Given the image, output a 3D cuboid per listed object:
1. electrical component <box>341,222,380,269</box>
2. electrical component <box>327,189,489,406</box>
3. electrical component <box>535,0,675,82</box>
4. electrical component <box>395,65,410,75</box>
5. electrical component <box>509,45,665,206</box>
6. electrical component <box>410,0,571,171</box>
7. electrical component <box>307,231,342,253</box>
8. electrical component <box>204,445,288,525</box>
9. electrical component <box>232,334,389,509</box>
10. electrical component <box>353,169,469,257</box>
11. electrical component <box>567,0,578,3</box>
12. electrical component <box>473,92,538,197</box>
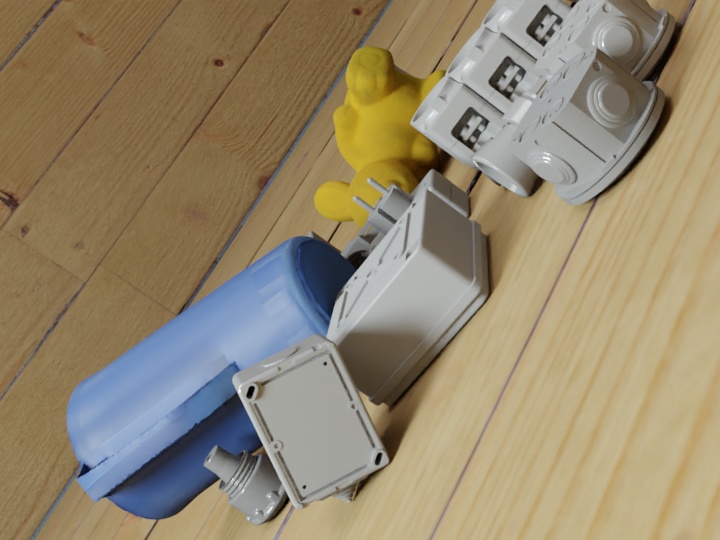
[{"bbox_3d":[0.000,0.000,0.946,0.081,0.042,0.064,-55,6,-2],"label":"electrical component"},{"bbox_3d":[0.030,0.016,0.707,0.108,0.056,0.108,-51,11,22],"label":"electrical component"},{"bbox_3d":[0.151,-0.137,0.665,0.080,0.051,0.080,-52,10,14],"label":"electrical component"},{"bbox_3d":[0.047,-0.186,1.174,0.061,0.096,0.061,-51,10,13],"label":"electrical component"},{"bbox_3d":[0.125,-0.080,0.597,0.080,0.051,0.080,-52,10,13],"label":"electrical component"},{"bbox_3d":[0.113,-0.165,0.907,0.150,0.062,0.089,-54,10,6],"label":"electrical component"},{"bbox_3d":[-0.057,0.024,1.088,0.108,0.056,0.108,-54,10,6],"label":"electrical component"},{"bbox_3d":[-0.082,0.149,0.772,0.048,0.062,0.048,-52,10,14],"label":"electrical component"},{"bbox_3d":[-0.028,0.093,0.639,0.062,0.096,0.061,-26,7,-9],"label":"electrical component"},{"bbox_3d":[0.031,-0.042,0.840,0.083,0.076,0.047,-51,11,21],"label":"electrical component"},{"bbox_3d":[0.191,-0.262,0.915,0.062,0.048,0.048,-38,19,39],"label":"electrical component"},{"bbox_3d":[0.108,-0.082,0.706,0.055,0.045,0.045,-54,10,0],"label":"electrical component"}]
